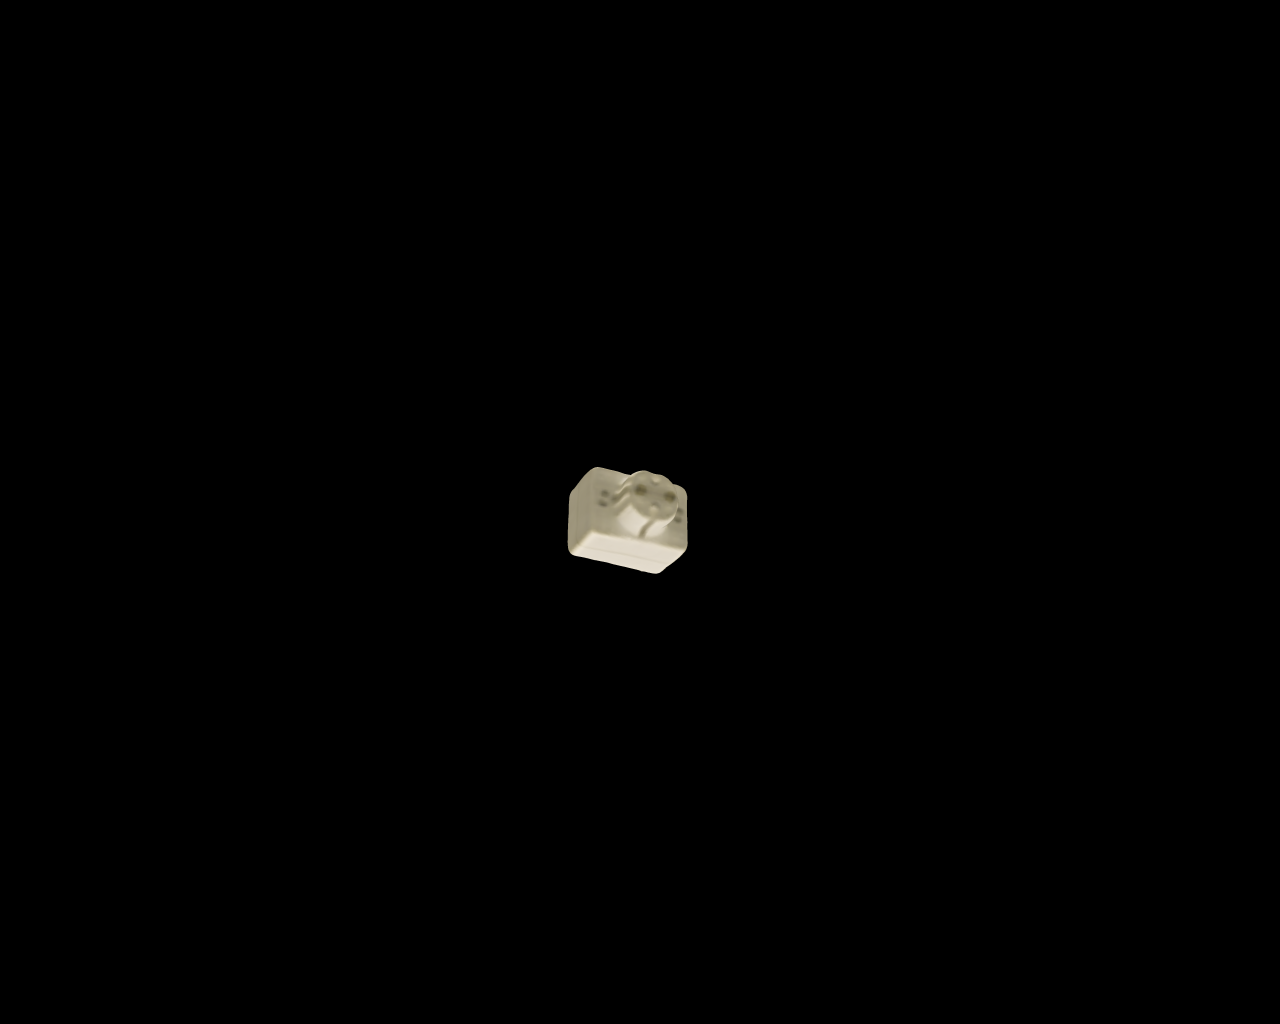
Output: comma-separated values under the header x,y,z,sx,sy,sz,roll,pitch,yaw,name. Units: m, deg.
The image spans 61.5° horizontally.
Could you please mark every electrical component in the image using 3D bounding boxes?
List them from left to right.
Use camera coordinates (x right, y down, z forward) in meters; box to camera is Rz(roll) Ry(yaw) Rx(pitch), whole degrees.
x,y,z,sx,sy,sz,roll,pitch,yaw,name
0.001,-0.003,0.650,0.066,0.047,0.076,13,-32,-22,electrical component
